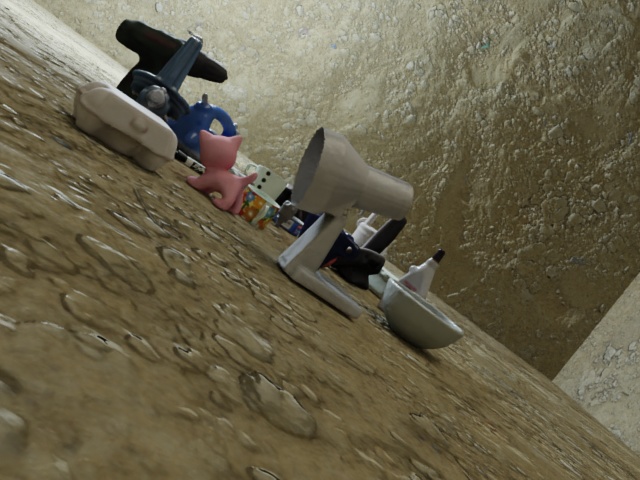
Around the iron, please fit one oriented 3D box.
[{"bbox_3d":[-0.256,-0.251,1.370,0.118,0.141,0.259,38,5,19],"label":"iron"}]

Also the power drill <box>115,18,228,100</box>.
[{"bbox_3d":[-0.339,-0.336,1.193,0.230,0.208,0.075,35,5,-17],"label":"power drill"}]

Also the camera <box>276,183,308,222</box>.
[{"bbox_3d":[-0.055,-0.086,1.466,0.143,0.101,0.137,36,5,-3],"label":"camera"}]

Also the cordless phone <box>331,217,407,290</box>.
[{"bbox_3d":[0.110,0.007,1.251,0.094,0.185,0.148,38,5,22],"label":"cordless phone"}]

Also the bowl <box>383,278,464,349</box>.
[{"bbox_3d":[0.172,0.146,1.034,0.167,0.074,0.167,36,5,-3],"label":"bowl"}]

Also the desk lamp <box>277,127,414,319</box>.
[{"bbox_3d":[0.026,-0.030,0.846,0.204,0.213,0.117,35,5,-19],"label":"desk lamp"}]

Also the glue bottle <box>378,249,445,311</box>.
[{"bbox_3d":[0.195,0.088,1.155,0.078,0.173,0.037,39,5,30],"label":"glue bottle"}]

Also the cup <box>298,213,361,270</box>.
[{"bbox_3d":[0.006,0.017,0.961,0.117,0.095,0.092,39,6,30],"label":"cup"}]

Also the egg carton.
[{"bbox_3d":[-0.279,-0.165,0.824,0.151,0.069,0.107,33,6,-37],"label":"egg carton"}]

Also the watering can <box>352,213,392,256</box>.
[{"bbox_3d":[0.133,-0.007,1.496,0.101,0.194,0.172,31,7,-48],"label":"watering can"}]

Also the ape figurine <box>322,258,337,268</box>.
[{"bbox_3d":[0.010,0.004,1.132,0.078,0.092,0.076,37,5,0],"label":"ape figurine"}]

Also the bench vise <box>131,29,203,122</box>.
[{"bbox_3d":[-0.266,-0.271,1.030,0.122,0.219,0.206,33,6,-38],"label":"bench vise"}]

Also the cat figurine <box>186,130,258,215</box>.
[{"bbox_3d":[-0.164,-0.125,0.978,0.127,0.117,0.067,38,5,14],"label":"cat figurine"}]
